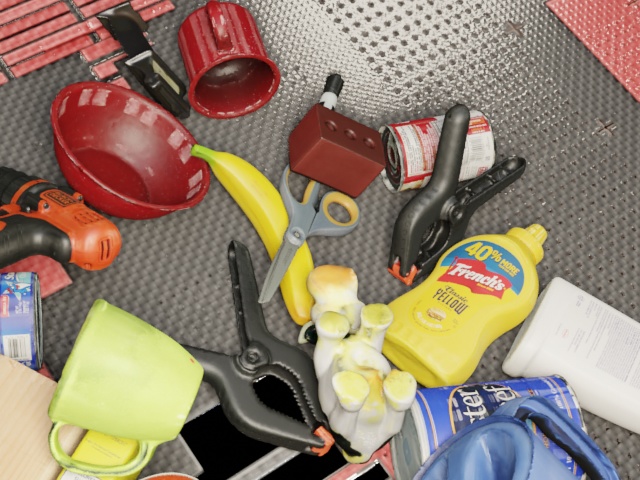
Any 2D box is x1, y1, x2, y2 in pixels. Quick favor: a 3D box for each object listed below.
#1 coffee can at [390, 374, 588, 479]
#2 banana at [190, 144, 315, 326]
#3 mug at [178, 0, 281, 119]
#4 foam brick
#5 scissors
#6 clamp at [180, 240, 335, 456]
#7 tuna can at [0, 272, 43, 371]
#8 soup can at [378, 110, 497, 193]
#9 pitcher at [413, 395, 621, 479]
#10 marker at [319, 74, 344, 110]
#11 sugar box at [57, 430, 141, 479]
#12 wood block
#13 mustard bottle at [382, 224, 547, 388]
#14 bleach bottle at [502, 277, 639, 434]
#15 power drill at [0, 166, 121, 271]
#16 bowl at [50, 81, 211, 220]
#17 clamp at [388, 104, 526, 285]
[{"bbox_3d":[0.138,0.170,0.894,0.140,0.103,0.103,-4,62,-11],"label":"coffee can"},{"bbox_3d":[-0.050,-0.009,0.995,0.069,0.037,0.198,-22,73,-44],"label":"banana"},{"bbox_3d":[-0.096,-0.187,1.051,0.093,0.117,0.081,-18,60,-3],"label":"mug"},{"bbox_3d":[0.015,-0.085,1.022,0.078,0.051,0.053,21,41,-27],"label":"foam brick"},{"bbox_3d":[-0.006,0.001,0.975,0.096,0.016,0.201,25,41,-20],"label":"scissors"},{"bbox_3d":[-0.060,0.101,0.941,0.210,0.036,0.164,38,57,9],"label":"clamp"},{"bbox_3d":[-0.254,0.069,0.903,0.033,0.086,0.086,-3,62,-12],"label":"tuna can"},{"bbox_3d":[0.114,-0.088,1.052,0.102,0.068,0.068,-11,64,-14],"label":"soup can"},{"bbox_3d":[0.187,0.244,0.804,0.242,0.145,0.149,42,101,-18],"label":"pitcher"},{"bbox_3d":[0.002,-0.121,1.081,0.020,0.020,0.121,18,61,2],"label":"marker"},{"bbox_3d":[-0.171,0.183,0.848,0.048,0.093,0.176,30,62,7],"label":"sugar box"},{"bbox_3d":[-0.265,0.206,0.825,0.091,0.090,0.206,27,61,6],"label":"wood block"},{"bbox_3d":[0.143,0.049,0.978,0.191,0.058,0.096,-41,53,-23],"label":"mustard bottle"},{"bbox_3d":[0.297,0.137,0.958,0.251,0.068,0.102,31,59,7],"label":"bleach bottle"},{"bbox_3d":[-0.289,-0.010,0.897,0.185,0.057,0.187,24,30,39],"label":"power drill"},{"bbox_3d":[-0.183,-0.071,0.984,0.162,0.055,0.162,27,34,-20],"label":"bowl"},{"bbox_3d":[0.115,-0.041,0.997,0.171,0.120,0.039,-52,36,-7],"label":"clamp"}]
